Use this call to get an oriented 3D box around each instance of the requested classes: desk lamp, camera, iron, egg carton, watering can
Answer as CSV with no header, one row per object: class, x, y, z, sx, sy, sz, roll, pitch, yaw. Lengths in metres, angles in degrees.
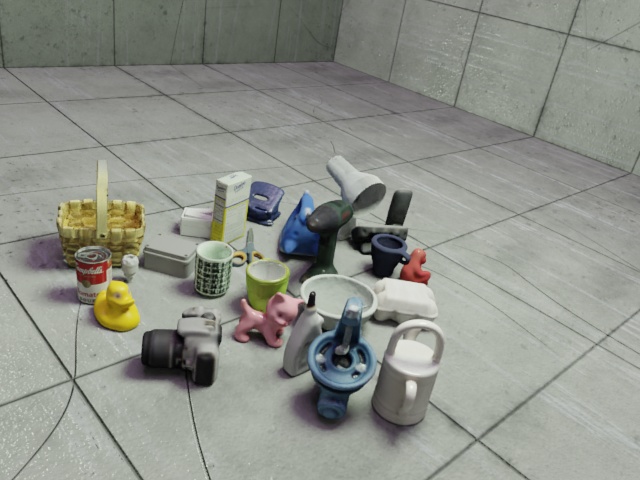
desk lamp,0.068,-0.109,1.559,0.118,0.213,0.202,-14,36,-38
camera,-0.248,0.179,1.037,0.137,0.101,0.143,4,29,-12
iron,-0.041,-0.058,1.506,0.119,0.141,0.258,6,28,-7
egg carton,0.188,0.141,1.288,0.150,0.069,0.107,9,28,-3
watering can,0.156,0.215,1.007,0.101,0.194,0.172,0,29,-17

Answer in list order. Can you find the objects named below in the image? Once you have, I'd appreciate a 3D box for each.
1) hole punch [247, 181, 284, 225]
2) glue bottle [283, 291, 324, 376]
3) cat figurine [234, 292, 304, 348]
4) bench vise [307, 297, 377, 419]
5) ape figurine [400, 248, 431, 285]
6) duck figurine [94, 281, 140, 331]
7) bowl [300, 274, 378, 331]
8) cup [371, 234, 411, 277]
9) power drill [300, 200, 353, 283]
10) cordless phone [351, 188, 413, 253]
hole punch,-0.162,-0.104,1.605,0.108,0.091,0.101,18,29,14
glue bottle,-0.024,0.168,1.056,0.078,0.173,0.037,-16,37,-40
cat figurine,-0.099,0.145,1.133,0.128,0.118,0.067,8,28,-3
bench vise,0.036,0.174,1.015,0.121,0.220,0.207,4,29,-12
ape figurine,0.240,0.064,1.426,0.076,0.092,0.077,0,29,-18
duck figurine,-0.396,0.118,1.117,0.104,0.086,0.078,27,32,28
bowl,0.035,0.146,1.222,0.167,0.075,0.167,8,28,-4
cup,0.174,0.050,1.425,0.092,0.095,0.117,-15,37,-39
power drill,0.012,0.005,1.334,0.075,0.208,0.230,18,29,14
cordless phone,0.169,-0.059,1.530,0.148,0.185,0.094,0,29,-18
